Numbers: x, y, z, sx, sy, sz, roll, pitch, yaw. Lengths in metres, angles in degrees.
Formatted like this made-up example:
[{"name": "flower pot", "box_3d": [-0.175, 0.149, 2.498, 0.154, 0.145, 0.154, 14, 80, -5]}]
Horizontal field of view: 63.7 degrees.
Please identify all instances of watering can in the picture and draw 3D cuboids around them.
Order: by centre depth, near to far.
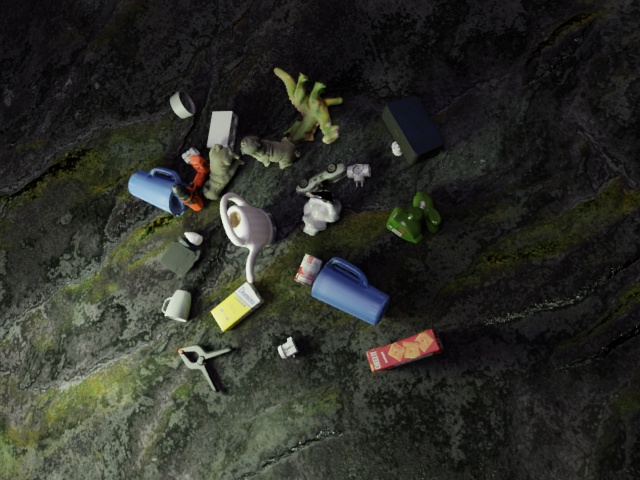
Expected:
[{"name": "watering can", "box_3d": [-0.242, -0.011, 1.817, 0.103, 0.224, 0.352, -32, 70, 30]}]

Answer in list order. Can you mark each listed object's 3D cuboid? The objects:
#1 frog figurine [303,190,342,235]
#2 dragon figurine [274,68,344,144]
[{"name": "frog figurine", "box_3d": [0.006, -0.092, 1.833, 0.137, 0.125, 0.156, 14, 119, 12]}, {"name": "dragon figurine", "box_3d": [-0.067, -0.486, 1.945, 0.414, 0.121, 0.242, 31, 96, 30]}]
